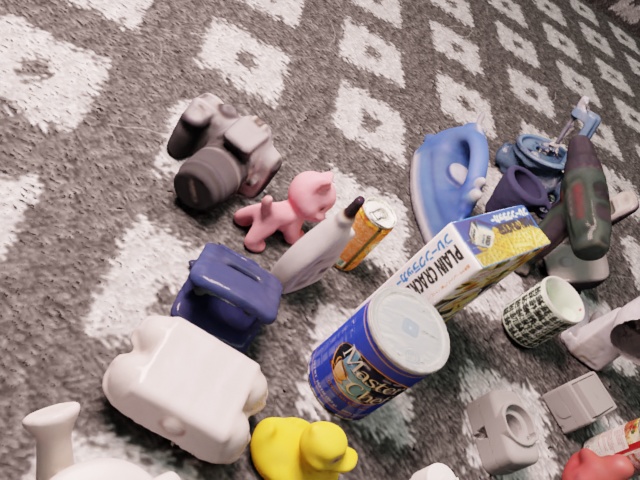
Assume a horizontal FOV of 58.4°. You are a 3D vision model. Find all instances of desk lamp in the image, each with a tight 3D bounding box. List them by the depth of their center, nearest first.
[{"bbox_3d":[0.493,0.124,0.906,0.118,0.213,0.203,37,43,-4],"label":"desk lamp"}]

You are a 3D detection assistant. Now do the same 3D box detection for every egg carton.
[{"bbox_3d":[-0.126,0.144,0.554,0.150,0.069,0.107,32,43,-9],"label":"egg carton"}]

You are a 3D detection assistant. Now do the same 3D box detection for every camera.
[{"bbox_3d":[-0.133,-0.110,0.733,0.143,0.100,0.137,39,43,-2],"label":"camera"}]

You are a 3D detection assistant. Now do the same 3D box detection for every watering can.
[{"bbox_3d":[-0.160,0.199,0.393,0.173,0.193,0.101,43,43,2],"label":"watering can"}]

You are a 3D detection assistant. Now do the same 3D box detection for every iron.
[{"bbox_3d":[0.235,-0.101,0.958,0.119,0.141,0.258,25,45,-16],"label":"iron"}]

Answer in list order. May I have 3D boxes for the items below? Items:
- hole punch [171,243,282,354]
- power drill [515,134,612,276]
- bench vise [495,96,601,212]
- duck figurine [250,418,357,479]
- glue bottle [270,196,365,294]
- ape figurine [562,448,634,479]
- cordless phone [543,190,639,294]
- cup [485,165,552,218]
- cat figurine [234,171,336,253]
[{"bbox_3d":[-0.097,0.052,0.634,0.109,0.091,0.101,31,44,-11],"label":"hole punch"},{"bbox_3d":[0.402,-0.043,0.981,0.076,0.208,0.229,19,47,-22],"label":"power drill"},{"bbox_3d":[0.485,-0.163,1.129,0.207,0.219,0.122,38,43,-4],"label":"bench vise"},{"bbox_3d":[-0.012,0.207,0.571,0.105,0.086,0.077,31,44,-10],"label":"duck figurine"},{"bbox_3d":[0.006,0.002,0.687,0.078,0.173,0.037,-16,66,-42],"label":"glue bottle"},{"bbox_3d":[0.373,0.312,0.756,0.076,0.092,0.077,8,52,-30],"label":"ape figurine"},{"bbox_3d":[0.491,0.001,1.025,0.094,0.184,0.147,22,46,-19],"label":"cordless phone"},{"bbox_3d":[0.363,-0.067,1.056,0.118,0.094,0.092,42,43,1],"label":"cup"},{"bbox_3d":[-0.032,-0.048,0.741,0.128,0.117,0.067,-13,64,-41],"label":"cat figurine"}]
